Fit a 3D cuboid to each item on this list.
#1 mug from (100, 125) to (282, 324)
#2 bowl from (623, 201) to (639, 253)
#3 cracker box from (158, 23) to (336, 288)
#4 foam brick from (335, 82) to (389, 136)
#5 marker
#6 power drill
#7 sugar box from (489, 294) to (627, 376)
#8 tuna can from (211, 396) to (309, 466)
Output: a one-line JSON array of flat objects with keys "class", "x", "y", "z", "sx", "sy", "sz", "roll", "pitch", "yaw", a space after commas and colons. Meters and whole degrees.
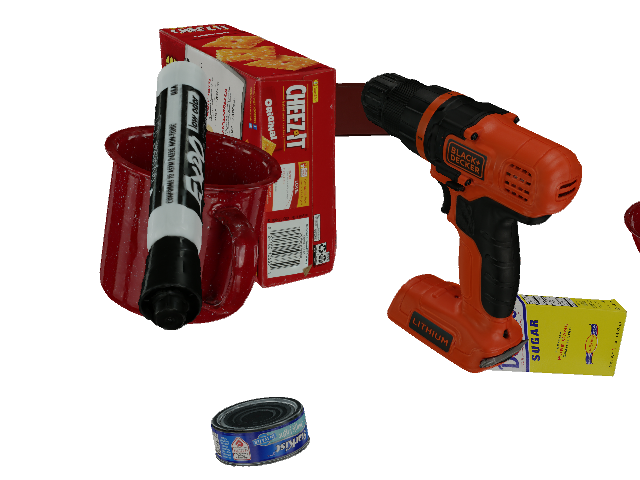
[{"class": "mug", "x": -0.066, "y": -0.003, "z": 0.562, "sx": 0.093, "sy": 0.081, "sz": 0.117, "roll": -5, "pitch": 27, "yaw": -36}, {"class": "bowl", "x": 0.407, "y": 0.006, "z": 1.147, "sx": 0.162, "sy": 0.055, "sz": 0.162, "roll": -1, "pitch": 26, "yaw": 0}, {"class": "cracker box", "x": -0.062, "y": -0.078, "z": 0.869, "sx": 0.072, "sy": 0.164, "sz": 0.214, "roll": -10, "pitch": 24, "yaw": -24}, {"class": "foam brick", "x": 0.027, "y": -0.134, "z": 1.089, "sx": 0.078, "sy": 0.051, "sz": 0.053, "roll": -3, "pitch": 13, "yaw": -19}, {"class": "marker", "x": -0.047, "y": -0.018, "z": 0.352, "sx": 0.020, "sy": 0.020, "sz": 0.121, "roll": 0, "pitch": 43, "yaw": -5}, {"class": "power drill", "x": 0.092, "y": -0.014, "z": 0.761, "sx": 0.057, "sy": 0.188, "sz": 0.185, "roll": -22, "pitch": 39, "yaw": -33}, {"class": "sugar box", "x": 0.285, "y": 0.118, "z": 1.333, "sx": 0.176, "sy": 0.093, "sz": 0.048, "roll": 2, "pitch": 18, "yaw": -10}, {"class": "tuna can", "x": -0.054, "y": 0.170, "z": 0.955, "sx": 0.086, "sy": 0.034, "sz": 0.086, "roll": -9, "pitch": 10, "yaw": 1}]
